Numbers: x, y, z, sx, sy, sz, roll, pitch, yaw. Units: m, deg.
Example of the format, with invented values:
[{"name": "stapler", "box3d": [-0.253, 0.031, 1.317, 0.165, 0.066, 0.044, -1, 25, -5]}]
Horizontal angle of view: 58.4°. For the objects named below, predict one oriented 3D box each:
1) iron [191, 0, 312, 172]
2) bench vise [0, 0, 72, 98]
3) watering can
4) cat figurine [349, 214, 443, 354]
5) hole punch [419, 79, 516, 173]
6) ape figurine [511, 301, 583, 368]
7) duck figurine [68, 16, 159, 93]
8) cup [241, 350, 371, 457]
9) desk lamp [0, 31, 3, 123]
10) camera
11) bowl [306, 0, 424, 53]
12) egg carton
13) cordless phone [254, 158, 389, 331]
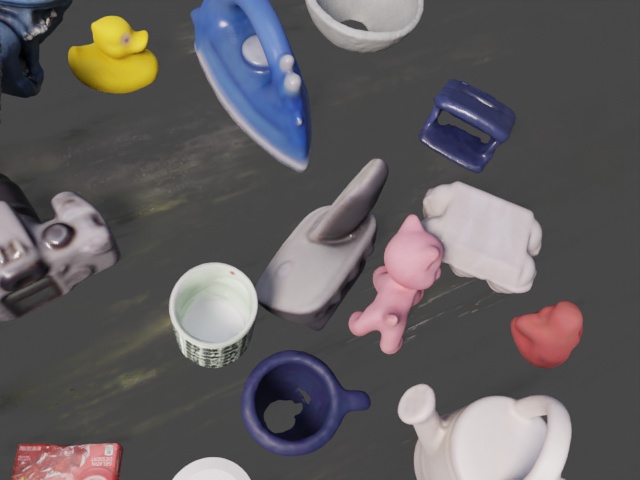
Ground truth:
[{"name": "iron", "box3d": [-0.066, -0.221, 0.692, 0.119, 0.141, 0.258, -22, 70, -19]}, {"name": "bench vise", "box3d": [-0.336, -0.277, 0.625, 0.121, 0.219, 0.207, -3, 65, -11]}, {"name": "watering can", "box3d": [0.151, 0.189, 0.505, 0.173, 0.194, 0.101, 9, 63, -6]}, {"name": "cat figurine", "box3d": [0.089, 0.043, 0.606, 0.067, 0.117, 0.128, 25, 63, 3]}, {"name": "hole punch", "box3d": [0.194, -0.161, 0.739, 0.108, 0.091, 0.101, 30, 63, 5]}, {"name": "ape figurine", "box3d": [0.256, 0.096, 0.626, 0.078, 0.092, 0.076, 15, 63, -3]}, {"name": "duck figurine", "box3d": [-0.253, -0.232, 0.694, 0.105, 0.086, 0.077, -4, 65, -12]}, {"name": "cup", "box3d": [-0.017, 0.160, 0.544, 0.118, 0.095, 0.091, 0, 65, -10]}, {"name": "desk lamp", "box3d": [-0.385, -0.113, 0.541, 0.203, 0.213, 0.118, -4, 65, -12]}, {"name": "camera", "box3d": [-0.297, -0.012, 0.572, 0.143, 0.101, 0.136, -31, 74, -22]}, {"name": "bowl", "box3d": [0.055, -0.319, 0.798, 0.167, 0.074, 0.167, 4, 64, -8]}, {"name": "egg carton", "box3d": [0.185, -0.002, 0.673, 0.150, 0.069, 0.107, 21, 63, 0]}, {"name": "cordless phone", "box3d": [0.005, 0.002, 0.573, 0.094, 0.185, 0.148, 30, 63, 5]}]
